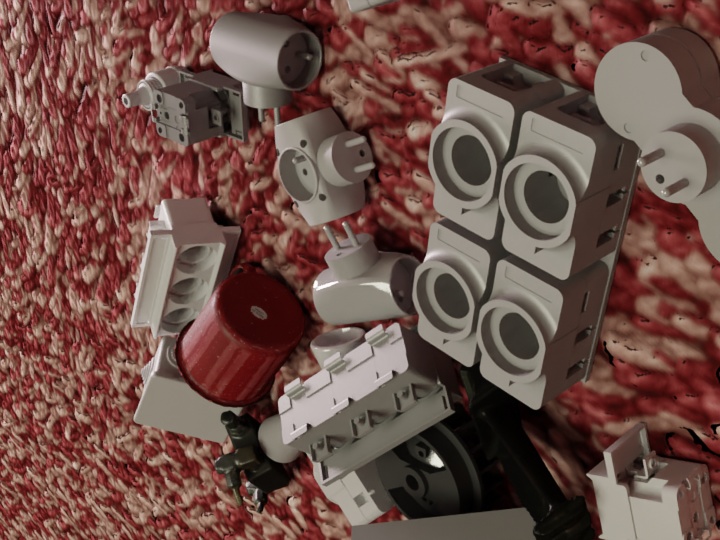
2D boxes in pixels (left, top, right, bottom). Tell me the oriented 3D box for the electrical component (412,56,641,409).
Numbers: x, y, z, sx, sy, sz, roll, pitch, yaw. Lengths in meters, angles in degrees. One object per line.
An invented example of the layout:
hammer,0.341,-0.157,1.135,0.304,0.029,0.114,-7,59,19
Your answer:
electrical component,0.096,-0.019,0.653,0.105,0.060,0.186,32,132,35

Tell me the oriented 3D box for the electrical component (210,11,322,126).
electrical component,-0.068,-0.144,0.788,0.077,0.044,0.079,25,128,39

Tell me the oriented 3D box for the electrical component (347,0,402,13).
electrical component,0.025,-0.199,0.647,0.077,0.047,0.065,-5,106,50

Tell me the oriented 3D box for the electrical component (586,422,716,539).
electrical component,0.180,0.140,0.659,0.064,0.042,0.081,1,111,45

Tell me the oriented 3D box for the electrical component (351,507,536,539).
electrical component,0.073,0.221,0.743,0.150,0.062,0.089,-12,58,25

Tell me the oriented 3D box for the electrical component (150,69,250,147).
electrical component,-0.126,-0.127,0.850,0.081,0.064,0.042,24,128,40

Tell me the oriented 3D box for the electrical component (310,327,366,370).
electrical component,-0.011,0.078,0.845,0.045,0.045,0.055,6,114,48

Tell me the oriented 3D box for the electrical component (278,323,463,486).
electrical component,0.004,0.091,0.772,0.121,0.063,0.078,-35,46,26

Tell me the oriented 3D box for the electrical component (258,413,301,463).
electrical component,-0.054,0.135,0.931,0.044,0.044,0.065,57,137,9

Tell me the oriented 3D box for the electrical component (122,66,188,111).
electrical component,-0.168,-0.147,0.889,0.035,0.061,0.035,26,129,39

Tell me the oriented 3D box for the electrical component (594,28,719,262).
electrical component,0.167,-0.056,0.539,0.138,0.074,0.052,55,141,13

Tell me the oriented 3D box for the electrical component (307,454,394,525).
electrical component,-0.002,0.157,0.873,0.089,0.050,0.055,56,141,11

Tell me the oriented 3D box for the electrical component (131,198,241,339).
electrical component,-0.159,-0.003,0.956,0.121,0.079,0.063,113,144,-44

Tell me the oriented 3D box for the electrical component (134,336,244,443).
electrical component,-0.153,0.110,0.991,0.099,0.100,0.048,121,160,-48

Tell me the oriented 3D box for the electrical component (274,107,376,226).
electrical component,-0.018,-0.077,0.767,0.079,0.044,0.077,-10,102,51

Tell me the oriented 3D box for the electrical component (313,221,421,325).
electrical component,0.000,0.000,0.775,0.077,0.044,0.079,-10,115,43
